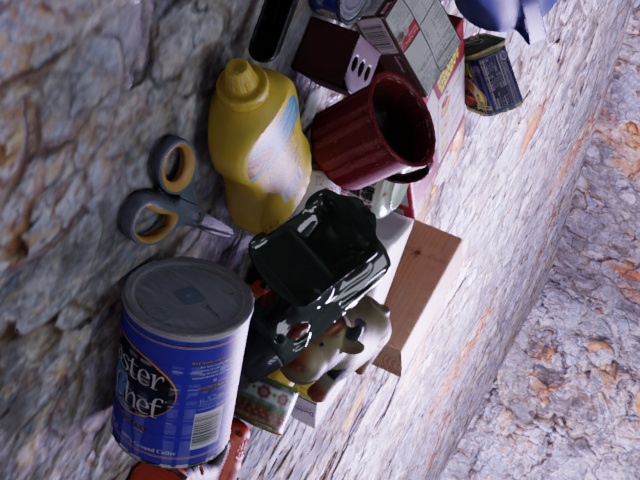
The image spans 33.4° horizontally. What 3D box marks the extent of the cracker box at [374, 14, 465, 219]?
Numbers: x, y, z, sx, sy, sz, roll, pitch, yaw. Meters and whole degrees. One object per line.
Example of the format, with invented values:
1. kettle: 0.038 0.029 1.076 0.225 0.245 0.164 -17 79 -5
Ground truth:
1. cracker box: 0.110 -0.147 1.264 0.164 0.072 0.213 -63 161 -19

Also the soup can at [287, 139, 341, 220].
1. soup can: -0.016 -0.039 1.035 0.068 0.068 0.102 -39 146 -56

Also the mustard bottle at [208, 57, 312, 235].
1. mustard bottle: -0.052 -0.086 0.885 0.096 0.058 0.191 -57 161 -20

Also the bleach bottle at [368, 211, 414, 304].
1. bleach bottle: 0.056 0.071 1.395 0.102 0.068 0.251 -44 154 -49

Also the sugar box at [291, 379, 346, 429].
1. sugar box: 0.001 0.157 1.371 0.093 0.048 0.176 -53 161 -36

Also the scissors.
1. scissors: -0.101 -0.038 0.872 0.201 0.016 0.096 -14 125 -69

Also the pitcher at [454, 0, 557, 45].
1. pitcher: 0.200 -0.332 1.184 0.145 0.149 0.242 -64 159 -7

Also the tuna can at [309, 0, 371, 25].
1. tuna can: 0.024 -0.239 0.956 0.086 0.034 0.086 -55 159 -34

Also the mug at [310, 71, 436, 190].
1. mug: 0.054 -0.089 0.978 0.117 0.082 0.093 35 49 -33

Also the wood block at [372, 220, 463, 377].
1. wood block: 0.125 0.083 1.563 0.206 0.091 0.090 -58 160 -26

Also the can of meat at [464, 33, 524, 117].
1. can of meat: 0.203 -0.203 1.315 0.102 0.057 0.084 -129 -165 -70

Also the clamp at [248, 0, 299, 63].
1. clamp: -0.019 -0.223 0.843 0.171 0.039 0.120 -52 160 -39

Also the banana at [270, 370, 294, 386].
1. banana: -0.028 0.109 1.236 0.198 0.037 0.069 -69 162 7

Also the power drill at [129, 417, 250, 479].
1. power drill: -0.143 0.275 1.079 0.187 0.057 0.184 -1 109 -74

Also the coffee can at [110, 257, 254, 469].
1. coffee can: -0.114 0.099 0.864 0.102 0.103 0.140 -43 151 -52

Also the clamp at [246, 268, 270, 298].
1. clamp: -0.007 0.001 1.141 0.209 0.036 0.164 -28 125 -51

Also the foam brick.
1. foam brick: 0.017 -0.168 0.995 0.053 0.051 0.078 -68 162 4

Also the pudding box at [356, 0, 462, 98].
1. pudding box: 0.095 -0.217 1.111 0.090 0.039 0.113 -59 134 -27
